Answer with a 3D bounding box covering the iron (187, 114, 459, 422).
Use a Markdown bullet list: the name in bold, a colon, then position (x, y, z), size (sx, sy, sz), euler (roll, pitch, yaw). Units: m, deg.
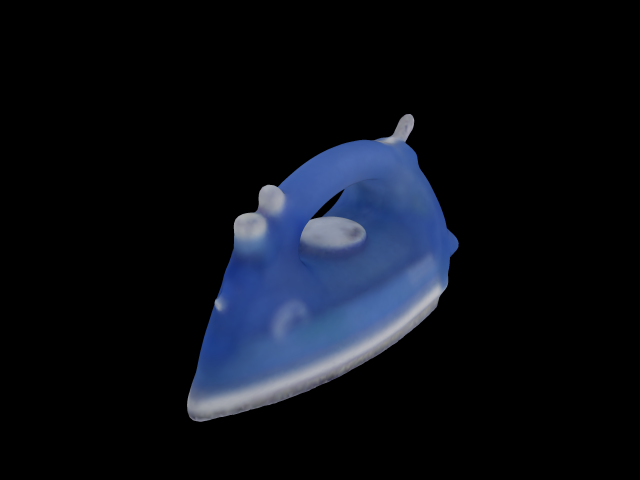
- **iron**: position (0.004, 0.001, 0.400), size (0.118, 0.141, 0.259), euler (17, 29, 33)
